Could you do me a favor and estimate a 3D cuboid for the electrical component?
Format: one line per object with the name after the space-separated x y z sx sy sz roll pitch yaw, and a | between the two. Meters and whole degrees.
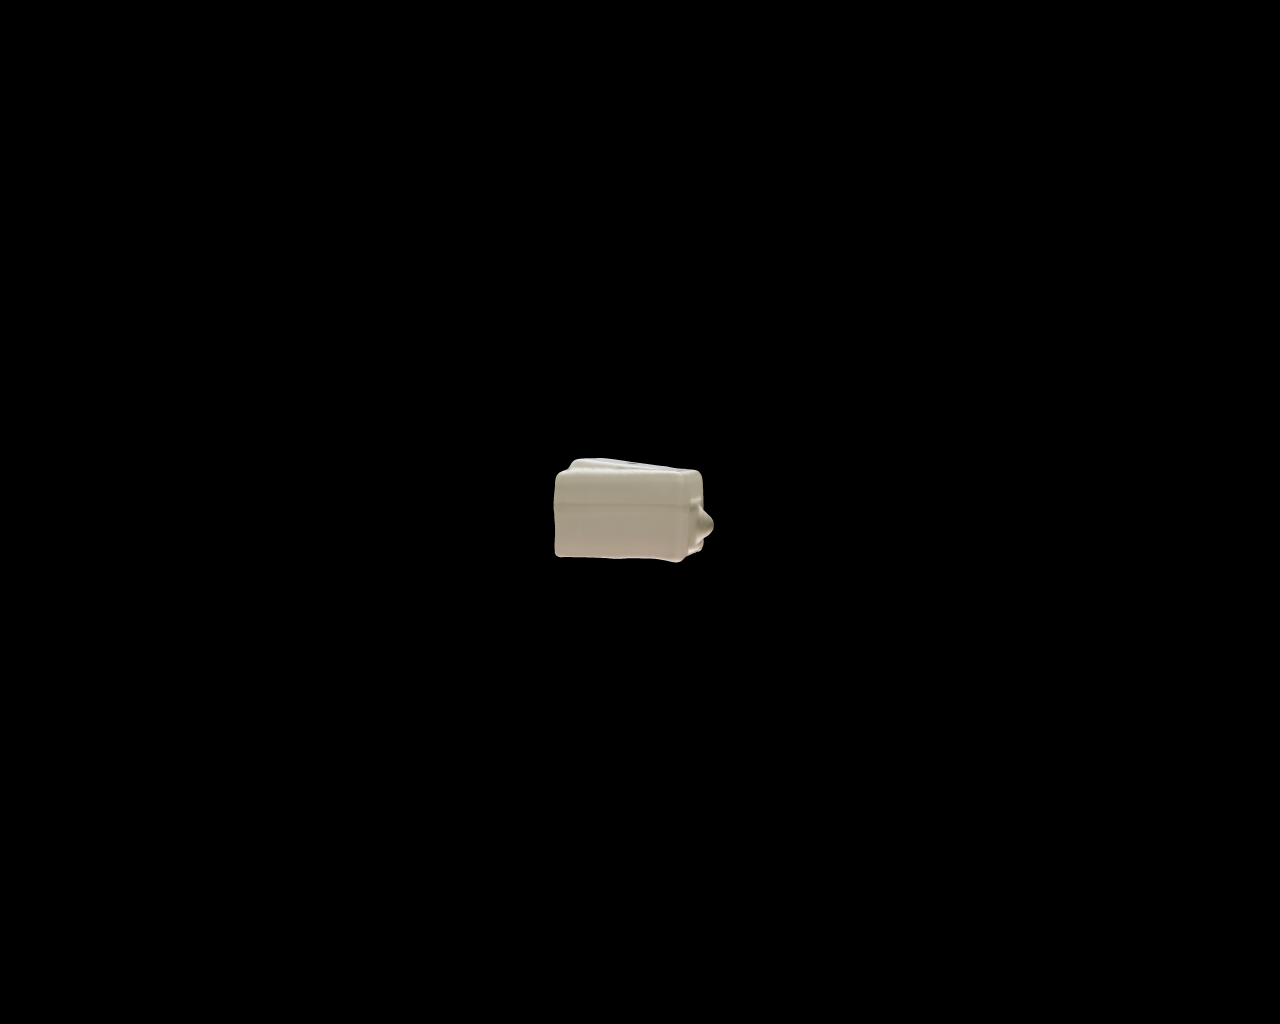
0.001 -0.003 0.650 0.096 0.061 0.062 1 4 15 | electrical component
